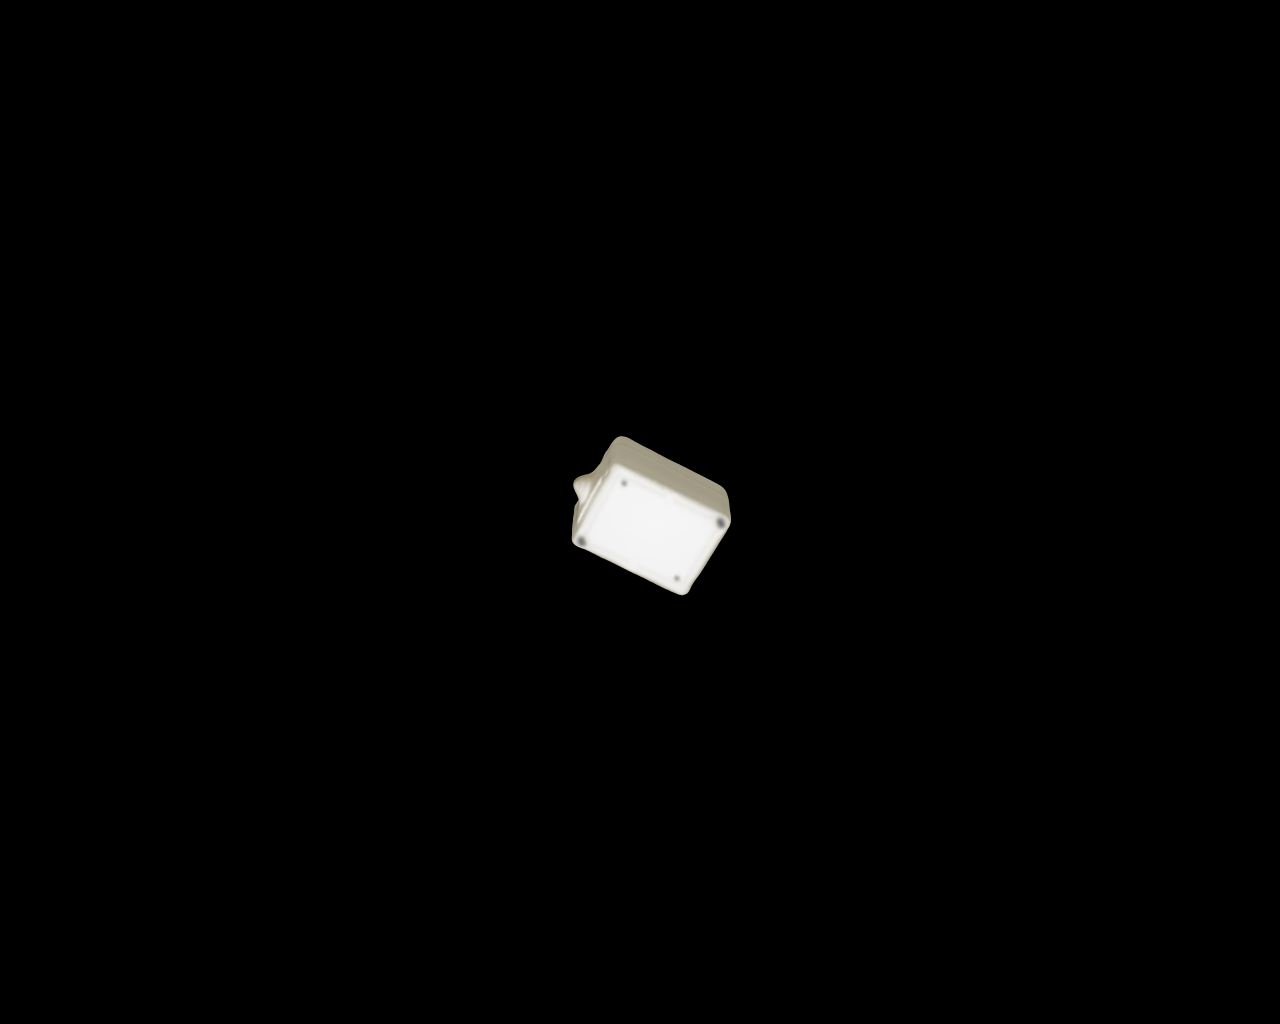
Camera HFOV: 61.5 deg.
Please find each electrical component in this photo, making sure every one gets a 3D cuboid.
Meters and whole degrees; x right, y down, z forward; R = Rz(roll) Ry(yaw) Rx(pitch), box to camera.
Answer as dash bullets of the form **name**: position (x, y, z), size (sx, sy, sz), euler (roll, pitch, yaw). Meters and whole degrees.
- **electrical component**: position (0.001, -0.003, 0.650), size (0.096, 0.061, 0.061), euler (26, 21, -11)
